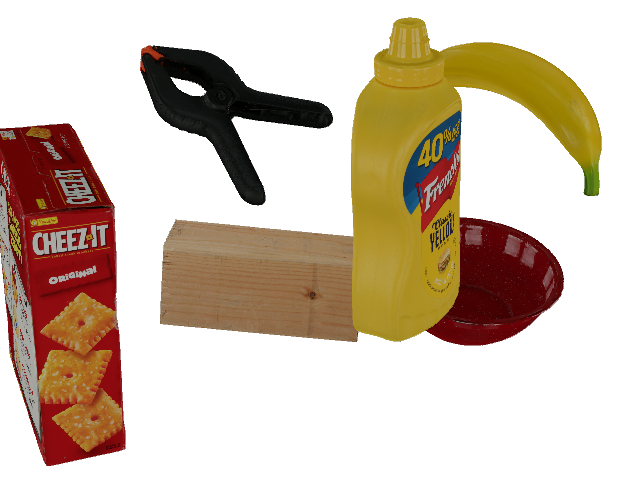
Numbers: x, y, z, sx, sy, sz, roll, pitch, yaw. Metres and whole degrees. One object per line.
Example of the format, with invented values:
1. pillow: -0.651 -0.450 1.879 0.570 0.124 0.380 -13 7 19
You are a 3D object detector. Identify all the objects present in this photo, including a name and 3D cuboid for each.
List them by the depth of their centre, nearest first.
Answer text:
1. mustard bottle: 0.054 -0.041 0.654 0.058 0.192 0.096 15 32 30
2. banana: 0.150 -0.113 0.822 0.037 0.070 0.198 2 32 -43
3. cracker box: -0.202 0.037 0.827 0.072 0.214 0.164 -8 30 -22
4. clamp: -0.076 -0.117 0.915 0.120 0.171 0.039 -40 -11 -35
5. bowl: 0.131 0.044 0.953 0.162 0.055 0.162 2 35 -2
6. wood block: -0.059 0.042 1.128 0.206 0.091 0.090 6 19 -1
